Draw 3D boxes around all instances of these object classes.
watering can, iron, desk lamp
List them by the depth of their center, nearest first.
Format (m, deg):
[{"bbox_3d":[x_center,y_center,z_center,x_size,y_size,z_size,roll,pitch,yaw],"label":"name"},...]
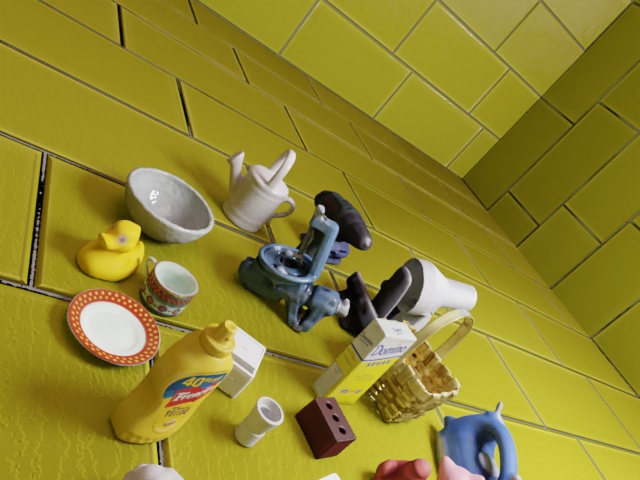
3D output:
[{"bbox_3d":[0.302,0.411,1.025,0.119,0.141,0.258,35,23,-16],"label":"iron"},{"bbox_3d":[-0.123,-0.120,1.230,0.173,0.194,0.100,24,28,-36],"label":"watering can"},{"bbox_3d":[0.233,0.157,1.281,0.204,0.213,0.117,29,25,-29],"label":"desk lamp"}]

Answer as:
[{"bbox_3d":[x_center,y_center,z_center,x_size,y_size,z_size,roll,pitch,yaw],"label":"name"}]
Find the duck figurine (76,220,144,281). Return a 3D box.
[{"bbox_3d":[-0.298,0.008,0.854,0.077,0.086,0.105,49,23,17],"label":"duck figurine"}]

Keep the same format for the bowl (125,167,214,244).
[{"bbox_3d":[-0.275,-0.047,1.007,0.168,0.074,0.167,35,23,-17],"label":"bowl"}]

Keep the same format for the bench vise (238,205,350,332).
[{"bbox_3d":[-0.017,0.048,1.063,0.208,0.219,0.121,31,24,-24],"label":"bench vise"}]

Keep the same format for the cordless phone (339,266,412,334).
[{"bbox_3d":[0.123,0.109,1.226,0.094,0.185,0.147,26,27,-33],"label":"cordless phone"}]

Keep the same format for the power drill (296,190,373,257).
[{"bbox_3d":[0.011,0.004,1.204,0.076,0.208,0.229,26,27,-33],"label":"power drill"}]

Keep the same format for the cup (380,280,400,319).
[{"bbox_3d":[0.170,0.143,1.360,0.118,0.095,0.091,26,27,-33],"label":"cup"}]

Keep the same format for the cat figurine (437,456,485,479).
[{"bbox_3d":[0.214,0.416,0.903,0.067,0.117,0.127,28,26,-30],"label":"cat figurine"}]

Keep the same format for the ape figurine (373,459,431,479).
[{"bbox_3d":[0.134,0.371,0.889,0.076,0.092,0.077,15,34,-48],"label":"ape figurine"}]

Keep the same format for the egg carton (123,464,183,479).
[{"bbox_3d":[-0.157,0.301,0.570,0.150,0.069,0.107,44,22,6],"label":"egg carton"}]

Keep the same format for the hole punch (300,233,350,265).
[{"bbox_3d":[0.027,-0.002,1.396,0.109,0.091,0.101,10,38,-52],"label":"hole punch"}]
